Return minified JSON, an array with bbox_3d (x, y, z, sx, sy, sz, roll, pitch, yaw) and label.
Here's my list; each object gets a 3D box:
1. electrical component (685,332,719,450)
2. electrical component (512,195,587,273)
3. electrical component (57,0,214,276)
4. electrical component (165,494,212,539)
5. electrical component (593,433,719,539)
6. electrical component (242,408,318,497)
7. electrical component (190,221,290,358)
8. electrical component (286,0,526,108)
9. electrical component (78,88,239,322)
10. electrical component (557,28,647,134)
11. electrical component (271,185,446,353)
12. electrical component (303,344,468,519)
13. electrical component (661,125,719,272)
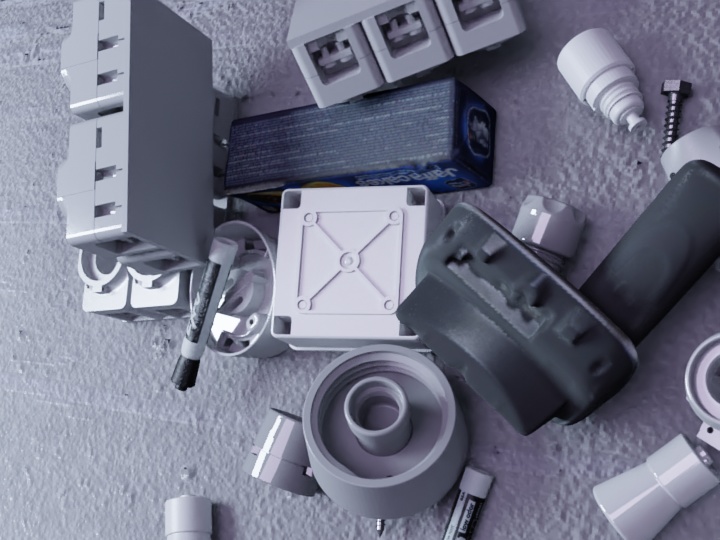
[{"bbox_3d":[0.215,0.064,0.599,0.058,0.057,0.078,33,97,35],"label":"electrical component"},{"bbox_3d":[0.117,-0.015,0.694,0.043,0.043,0.062,21,91,36],"label":"electrical component"},{"bbox_3d":[-0.162,-0.099,0.789,0.060,0.105,0.186,-9,73,24],"label":"electrical component"},{"bbox_3d":[-0.128,0.201,0.804,0.044,0.044,0.065,-18,63,29],"label":"electrical component"},{"bbox_3d":[0.174,0.125,0.622,0.065,0.044,0.044,-40,59,13],"label":"electrical component"},{"bbox_3d":[-0.050,0.128,0.762,0.055,0.055,0.047,18,84,36],"label":"electrical component"},{"bbox_3d":[-0.085,0.017,0.808,0.099,0.064,0.099,-9,73,32],"label":"electrical component"},{"bbox_3d":[0.033,-0.174,0.745,0.150,0.061,0.089,-19,30,13],"label":"electrical component"},{"bbox_3d":[-0.167,-0.056,0.885,0.105,0.060,0.186,-5,75,33],"label":"electrical component"},{"bbox_3d":[0.160,-0.120,0.695,0.040,0.040,0.078,-38,59,20],"label":"electrical component"},{"bbox_3d":[0.000,0.000,0.745,0.109,0.056,0.108,0,77,17],"label":"electrical component"},{"bbox_3d":[0.014,0.099,0.695,0.108,0.060,0.108,-4,59,7],"label":"electrical component"},{"bbox_3d":[0.200,-0.034,0.643,0.079,0.043,0.077,-31,62,24],"label":"electrical component"}]
